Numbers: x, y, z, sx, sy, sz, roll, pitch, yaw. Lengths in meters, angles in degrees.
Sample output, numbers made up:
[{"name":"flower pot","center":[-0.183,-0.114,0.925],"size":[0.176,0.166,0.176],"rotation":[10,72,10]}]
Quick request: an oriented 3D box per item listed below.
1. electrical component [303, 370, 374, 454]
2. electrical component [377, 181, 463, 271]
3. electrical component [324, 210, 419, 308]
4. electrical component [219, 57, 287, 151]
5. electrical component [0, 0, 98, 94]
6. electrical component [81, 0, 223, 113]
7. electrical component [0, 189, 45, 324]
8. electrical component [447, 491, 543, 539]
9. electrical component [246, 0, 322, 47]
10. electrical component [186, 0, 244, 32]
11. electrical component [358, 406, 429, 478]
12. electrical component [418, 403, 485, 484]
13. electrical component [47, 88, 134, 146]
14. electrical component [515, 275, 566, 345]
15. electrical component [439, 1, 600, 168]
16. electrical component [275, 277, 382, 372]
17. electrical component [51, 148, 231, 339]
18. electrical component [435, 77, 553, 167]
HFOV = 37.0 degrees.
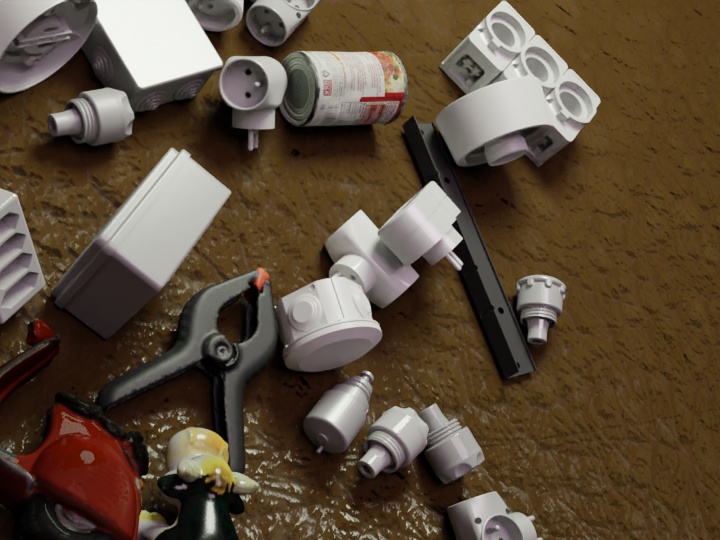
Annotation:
[{"name":"electrical component","center":[-0.013,0.110,0.854],"size":[0.040,0.040,0.078],"rotation":[44,50,-6]},{"name":"electrical component","center":[0.064,-0.029,0.939],"size":[0.073,0.052,0.138],"rotation":[48,15,-2]},{"name":"electrical component","center":[0.000,0.000,0.919],"size":[0.077,0.043,0.079],"rotation":[48,50,-2]},{"name":"electrical component","center":[-0.091,-0.143,0.925],"size":[0.043,0.077,0.079],"rotation":[4,102,7]},{"name":"electrical component","center":[-0.249,-0.186,0.822],"size":[0.099,0.099,0.064],"rotation":[-23,73,-39]},{"name":"electrical component","center":[-0.178,-0.184,0.897],"size":[0.100,0.048,0.099],"rotation":[-26,82,-39]},{"name":"electrical component","center":[-0.269,-0.017,0.739],"size":[0.076,0.083,0.047],"rotation":[18,46,23]},{"name":"electrical component","center":[0.118,0.220,0.877],"size":[0.079,0.044,0.077],"rotation":[-7,70,-35]},{"name":"electrical component","center":[-0.083,-0.259,1.003],"size":[0.079,0.044,0.077],"rotation":[41,51,-9]},{"name":"electrical component","center":[-0.167,-0.269,0.947],"size":[0.138,0.052,0.073],"rotation":[15,58,-26]},{"name":"electrical component","center":[0.023,0.141,0.859],"size":[0.043,0.043,0.062],"rotation":[51,51,0]},{"name":"electrical component","center":[0.071,0.141,0.891],"size":[0.043,0.043,0.062],"rotation":[-24,79,-39]},{"name":"electrical component","center":[-0.213,-0.118,0.843],"size":[0.062,0.043,0.043],"rotation":[-18,77,-37]},{"name":"electrical component","center":[0.168,0.039,1.009],"size":[0.048,0.048,0.062],"rotation":[20,63,-23]},{"name":"electrical component","center":[0.171,-0.197,1.125],"size":[0.150,0.062,0.089],"rotation":[45,50,-5]},{"name":"electrical component","center":[-0.027,0.045,0.855],"size":[0.080,0.080,0.051],"rotation":[-2,62,-34]},{"name":"electrical component","center":[-0.160,-0.018,0.783],"size":[0.056,0.109,0.108],"rotation":[40,51,-13]},{"name":"electrical component","center":[0.134,-0.136,1.041],"size":[0.108,0.108,0.060],"rotation":[-13,79,-37]}]
